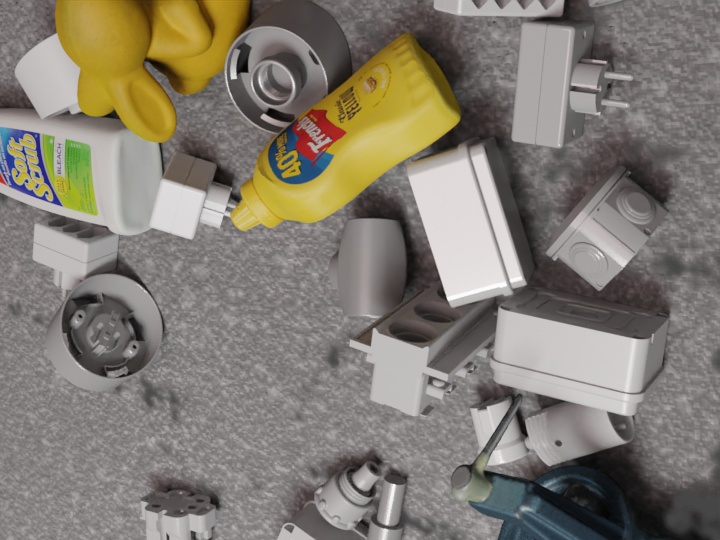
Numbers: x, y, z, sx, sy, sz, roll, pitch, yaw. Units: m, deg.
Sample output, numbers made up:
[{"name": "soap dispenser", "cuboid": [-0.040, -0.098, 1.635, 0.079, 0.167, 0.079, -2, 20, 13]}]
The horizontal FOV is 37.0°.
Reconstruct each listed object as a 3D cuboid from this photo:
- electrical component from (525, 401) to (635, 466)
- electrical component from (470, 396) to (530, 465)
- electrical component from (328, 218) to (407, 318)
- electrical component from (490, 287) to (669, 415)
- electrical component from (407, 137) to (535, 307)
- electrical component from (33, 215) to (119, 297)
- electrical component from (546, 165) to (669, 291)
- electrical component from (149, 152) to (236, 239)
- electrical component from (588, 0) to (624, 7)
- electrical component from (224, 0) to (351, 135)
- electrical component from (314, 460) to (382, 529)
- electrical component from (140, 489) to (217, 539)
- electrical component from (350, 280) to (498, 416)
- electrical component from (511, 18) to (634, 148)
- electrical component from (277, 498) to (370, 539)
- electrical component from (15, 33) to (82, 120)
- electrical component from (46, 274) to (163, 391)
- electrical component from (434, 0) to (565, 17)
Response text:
[{"name": "electrical component", "cuboid": [0.162, 0.121, 0.820, 0.081, 0.043, 0.043, -25, 92, 33]}, {"name": "electrical component", "cuboid": [0.110, 0.127, 0.856, 0.040, 0.040, 0.046, -15, 92, 32]}, {"name": "electrical component", "cuboid": [0.000, 0.000, 0.872, 0.079, 0.043, 0.077, -5, 82, 57]}, {"name": "electrical component", "cuboid": [0.160, 0.057, 0.782, 0.113, 0.078, 0.057, 12, 108, 27]}, {"name": "electrical component", "cuboid": [0.084, -0.037, 0.792, 0.057, 0.078, 0.113, -16, 97, 17]}, {"name": "electrical component", "cuboid": [-0.273, -0.005, 1.030, 0.066, 0.047, 0.076, 20, 114, 22]}, {"name": "electrical component", "cuboid": [0.171, -0.029, 0.748, 0.051, 0.080, 0.080, 41, 121, 7]}, {"name": "electrical component", "cuboid": [-0.134, -0.059, 0.927, 0.077, 0.065, 0.047, 17, 117, -7]}, {"name": "electrical component", "cuboid": [0.172, -0.205, 0.707, 0.055, 0.055, 0.047, -14, 94, 32]}, {"name": "electrical component", "cuboid": [-0.058, -0.160, 0.862, 0.099, 0.064, 0.099, 11, 122, 18]}, {"name": "electrical component", "cuboid": [-0.006, 0.192, 0.940, 0.048, 0.048, 0.062, 45, 114, 10]}, {"name": "electrical component", "cuboid": [-0.176, 0.253, 1.049, 0.078, 0.058, 0.057, 6, 105, 29]}, {"name": "electrical component", "cuboid": [0.055, 0.057, 0.816, 0.079, 0.121, 0.063, 18, 116, 24]}, {"name": "electrical component", "cuboid": [0.152, -0.128, 0.746, 0.076, 0.047, 0.083, 12, 111, 27]}, {"name": "electrical component", "cuboid": [-0.019, 0.267, 0.962, 0.113, 0.057, 0.078, 31, 118, 18]}, {"name": "electrical component", "cuboid": [-0.244, -0.172, 0.931, 0.099, 0.099, 0.064, -15, 103, 33]}, {"name": "electrical component", "cuboid": [-0.240, 0.061, 1.004, 0.064, 0.099, 0.099, -38, 85, 39]}, {"name": "electrical component", "cuboid": [0.089, -0.205, 0.749, 0.076, 0.083, 0.047, -141, 50, -59]}]
